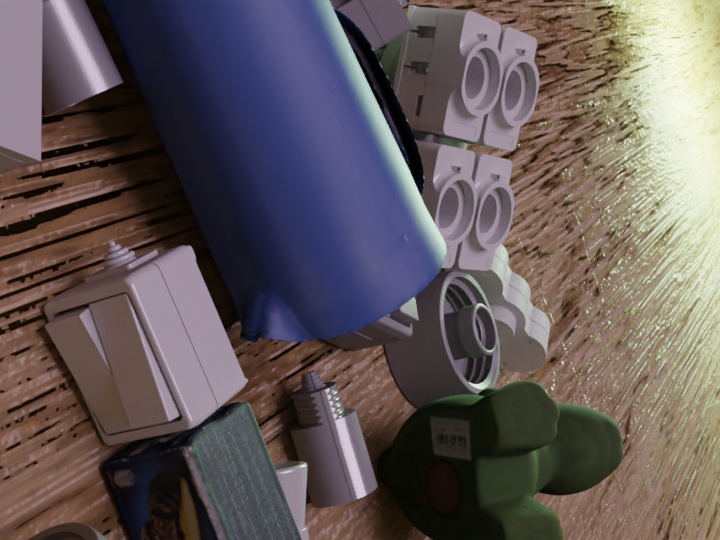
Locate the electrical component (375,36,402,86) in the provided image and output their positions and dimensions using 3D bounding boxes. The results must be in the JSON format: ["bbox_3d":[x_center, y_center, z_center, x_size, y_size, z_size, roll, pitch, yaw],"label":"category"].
[{"bbox_3d":[0.039,-0.148,0.867,0.089,0.056,0.050,42,63,-43],"label":"electrical component"}]

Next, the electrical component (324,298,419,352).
[{"bbox_3d":[0.000,0.000,0.740,0.062,0.061,0.096,28,53,-51],"label":"electrical component"}]

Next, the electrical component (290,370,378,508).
[{"bbox_3d":[-0.021,0.103,0.676,0.043,0.043,0.081,-19,93,-60],"label":"electrical component"}]

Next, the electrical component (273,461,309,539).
[{"bbox_3d":[-0.048,0.145,0.615,0.044,0.044,0.065,-2,83,-59],"label":"electrical component"}]

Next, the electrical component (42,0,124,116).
[{"bbox_3d":[-0.159,-0.125,0.551,0.043,0.043,0.081,-45,115,-57],"label":"electrical component"}]

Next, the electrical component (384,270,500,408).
[{"bbox_3d":[0.071,0.052,0.836,0.108,0.060,0.108,33,50,-49],"label":"electrical component"}]

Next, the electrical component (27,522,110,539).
[{"bbox_3d":[-0.128,0.149,0.418,0.060,0.108,0.108,51,37,-24],"label":"electrical component"}]

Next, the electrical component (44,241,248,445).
[{"bbox_3d":[-0.111,0.033,0.538,0.061,0.062,0.096,-38,110,-58],"label":"electrical component"}]

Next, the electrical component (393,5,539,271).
[{"bbox_3d":[0.074,-0.096,0.824,0.105,0.060,0.186,4,99,-52],"label":"electrical component"}]

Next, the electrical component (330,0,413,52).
[{"bbox_3d":[-0.031,-0.251,0.762,0.186,0.060,0.105,58,6,-26],"label":"electrical component"}]

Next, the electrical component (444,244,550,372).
[{"bbox_3d":[0.117,0.042,0.924,0.138,0.052,0.073,54,35,-31],"label":"electrical component"}]

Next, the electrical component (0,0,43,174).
[{"bbox_3d":[-0.194,-0.120,0.470,0.089,0.062,0.150,22,58,-54],"label":"electrical component"}]
